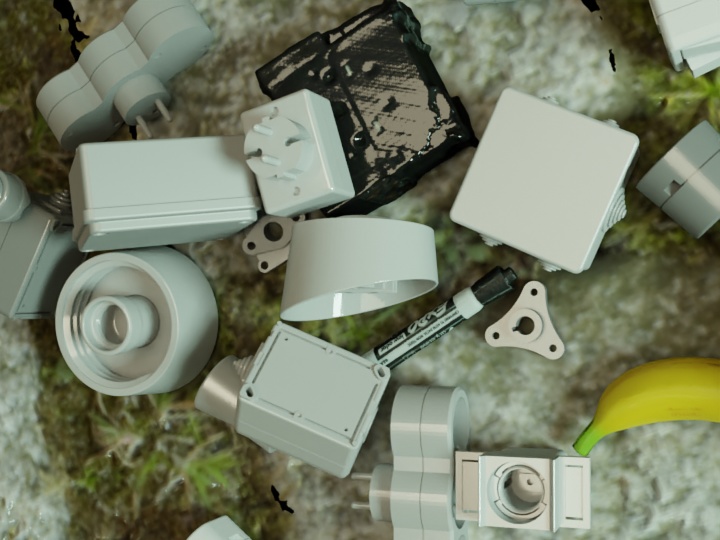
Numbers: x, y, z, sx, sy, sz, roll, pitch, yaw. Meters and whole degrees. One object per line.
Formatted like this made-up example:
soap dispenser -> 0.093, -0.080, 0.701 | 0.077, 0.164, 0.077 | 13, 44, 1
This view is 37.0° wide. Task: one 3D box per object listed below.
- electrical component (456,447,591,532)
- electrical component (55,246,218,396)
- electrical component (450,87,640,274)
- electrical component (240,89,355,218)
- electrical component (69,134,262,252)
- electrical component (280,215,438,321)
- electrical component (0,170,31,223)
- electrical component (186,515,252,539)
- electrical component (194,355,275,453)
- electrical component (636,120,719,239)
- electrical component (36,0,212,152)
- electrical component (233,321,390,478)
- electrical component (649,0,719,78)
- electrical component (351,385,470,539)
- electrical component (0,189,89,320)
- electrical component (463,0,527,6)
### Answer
electrical component -> 0.101, 0.131, 0.655 | 0.081, 0.064, 0.042 | 0, 87, 19
electrical component -> -0.161, 0.036, 0.750 | 0.108, 0.060, 0.108 | 1, 92, 20
electrical component -> 0.116, -0.054, 0.662 | 0.100, 0.048, 0.099 | 25, 97, 19
electrical component -> -0.045, -0.071, 0.645 | 0.047, 0.077, 0.065 | -18, 83, 18
electrical component -> -0.130, -0.049, 0.698 | 0.109, 0.109, 0.056 | -6, 86, -19
electrical component -> 0.000, 0.000, 0.678 | 0.099, 0.099, 0.064 | -1, 83, 20
electrical component -> -0.250, -0.053, 0.720 | 0.035, 0.061, 0.035 | -2, 80, 14
electrical component -> -0.105, 0.224, 0.732 | 0.059, 0.054, 0.095 | 40, 102, 16
electrical component -> -0.074, 0.094, 0.732 | 0.065, 0.044, 0.044 | 34, 100, 13
electrical component -> 0.199, -0.052, 0.630 | 0.055, 0.055, 0.047 | -46, 79, 13
electrical component -> -0.159, -0.128, 0.761 | 0.138, 0.052, 0.073 | -37, 77, 15
electrical component -> -0.038, 0.083, 0.690 | 0.096, 0.061, 0.061 | 23, 56, 5
electrical component -> 0.220, -0.156, 0.621 | 0.096, 0.062, 0.061 | -18, 83, 19
electrical component -> 0.029, 0.143, 0.686 | 0.074, 0.052, 0.138 | -1, 88, 20
electrical component -> -0.239, -0.019, 0.782 | 0.061, 0.062, 0.096 | 28, 98, 18
electrical component -> 0.090, -0.194, 0.673 | 0.047, 0.055, 0.055 | 2, 89, 16
